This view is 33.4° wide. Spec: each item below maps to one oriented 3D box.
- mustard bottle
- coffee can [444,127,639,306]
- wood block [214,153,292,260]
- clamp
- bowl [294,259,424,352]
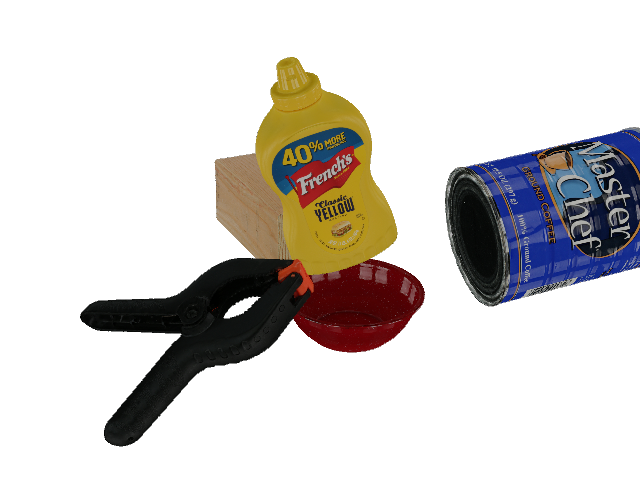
[{"bbox_3d":[-0.002,-0.065,0.890,0.096,0.191,0.058,-19,34,-1],"label":"mustard bottle"},{"bbox_3d":[0.175,-0.018,0.772,0.140,0.103,0.103,-13,3,-12],"label":"coffee can"},{"bbox_3d":[-0.053,-0.035,1.324,0.090,0.090,0.206,-11,26,-24],"label":"wood block"},{"bbox_3d":[-0.085,0.068,0.727,0.171,0.120,0.039,-21,-35,11],"label":"clamp"},{"bbox_3d":[0.033,0.077,1.184,0.162,0.055,0.162,1,26,-1],"label":"bowl"}]
